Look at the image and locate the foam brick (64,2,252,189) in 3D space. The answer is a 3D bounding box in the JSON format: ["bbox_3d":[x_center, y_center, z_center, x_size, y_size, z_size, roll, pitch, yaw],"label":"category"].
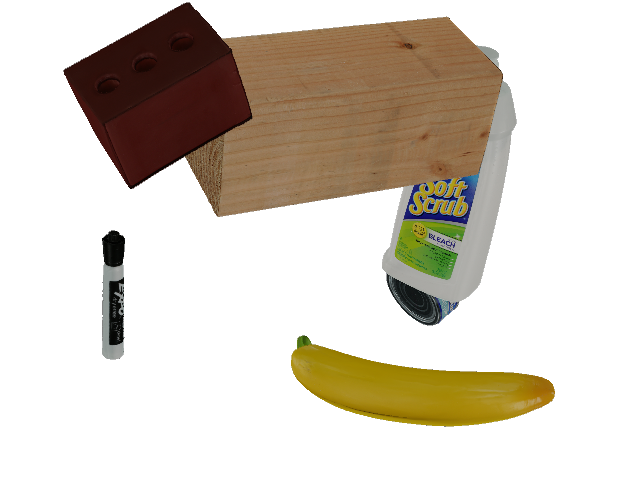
[{"bbox_3d":[-0.085,-0.077,0.561,0.078,0.053,0.051,-32,-35,-11],"label":"foam brick"}]

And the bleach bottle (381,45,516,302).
[{"bbox_3d":[0.124,-0.066,1.009,0.103,0.251,0.068,25,39,25],"label":"bleach bottle"}]

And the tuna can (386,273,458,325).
[{"bbox_3d":[0.116,0.055,1.225,0.033,0.086,0.086,-38,18,-24],"label":"tuna can"}]

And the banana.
[{"bbox_3d":[0.055,0.095,0.726,0.198,0.037,0.069,10,35,27],"label":"banana"}]

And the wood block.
[{"bbox_3d":[0.012,-0.092,0.758,0.205,0.090,0.091,-10,43,-21],"label":"wood block"}]

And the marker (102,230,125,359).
[{"bbox_3d":[-0.177,0.047,0.912,0.020,0.121,0.020,5,28,-3],"label":"marker"}]
